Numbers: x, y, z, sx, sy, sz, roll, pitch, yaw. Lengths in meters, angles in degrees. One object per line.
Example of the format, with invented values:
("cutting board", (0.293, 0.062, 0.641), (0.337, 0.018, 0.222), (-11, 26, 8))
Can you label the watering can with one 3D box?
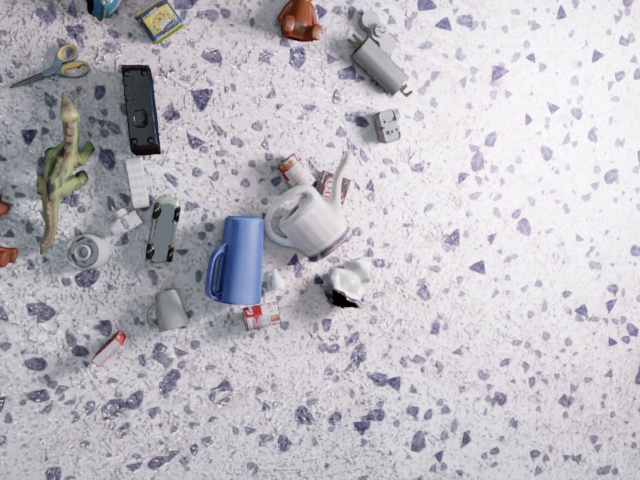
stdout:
("watering can", (0.004, -0.073, 1.448), (0.344, 0.106, 0.222), (-35, 110, 21))

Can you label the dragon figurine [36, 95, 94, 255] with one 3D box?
("dragon figurine", (-0.653, -0.148, 1.270), (0.122, 0.243, 0.410), (12, 91, -18))

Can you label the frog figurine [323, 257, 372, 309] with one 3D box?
("frog figurine", (0.085, 0.119, 1.535), (0.137, 0.120, 0.163), (23, 54, -6))
